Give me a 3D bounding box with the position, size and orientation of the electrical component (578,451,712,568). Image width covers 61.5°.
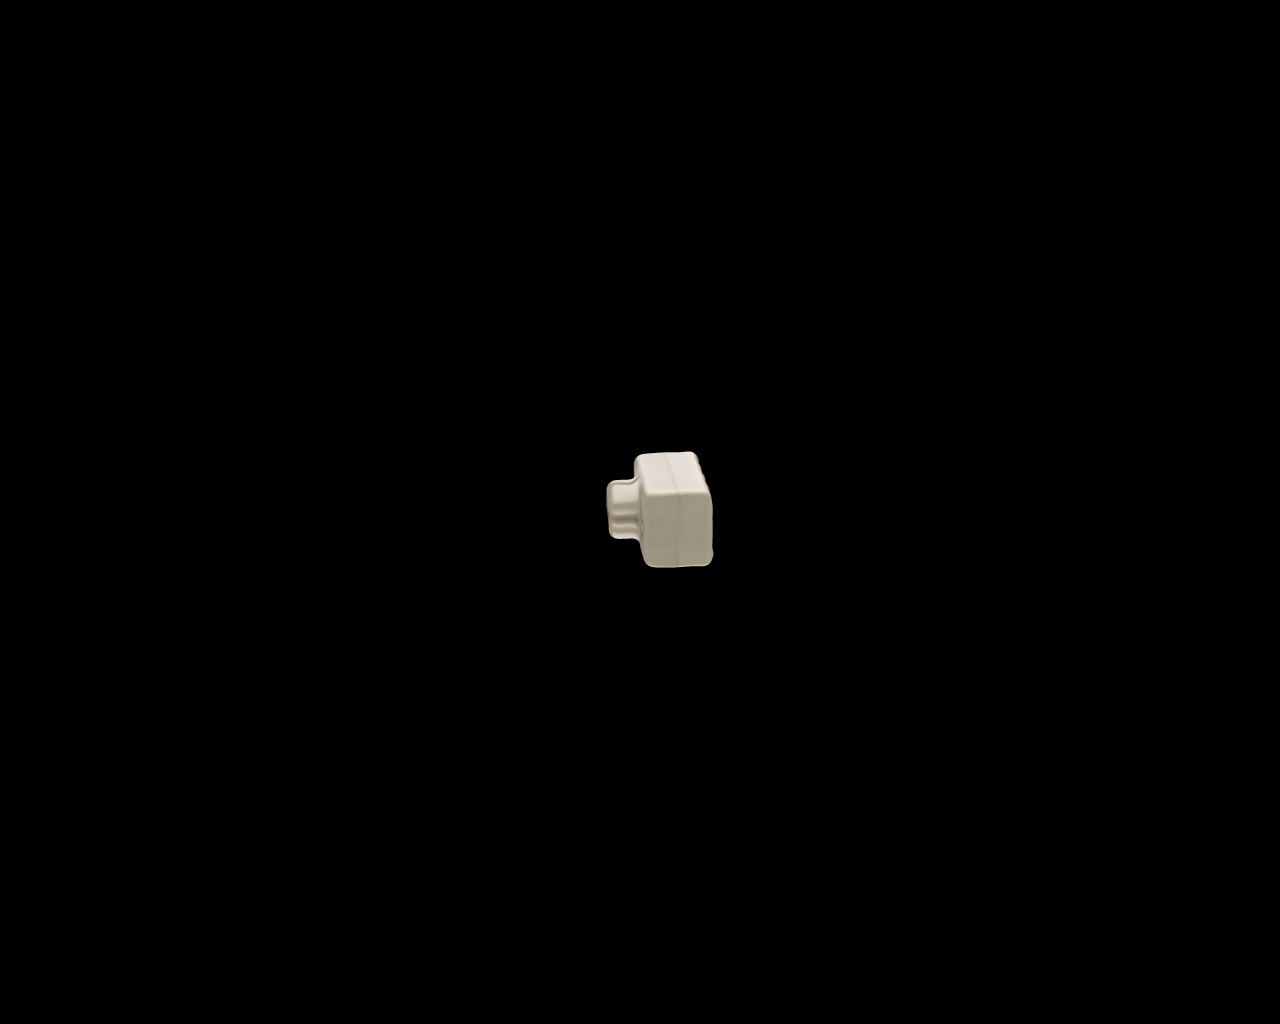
[{"bbox_3d":[0.001,-0.003,0.650,0.076,0.047,0.083,-1,20,-3],"label":"electrical component"}]
